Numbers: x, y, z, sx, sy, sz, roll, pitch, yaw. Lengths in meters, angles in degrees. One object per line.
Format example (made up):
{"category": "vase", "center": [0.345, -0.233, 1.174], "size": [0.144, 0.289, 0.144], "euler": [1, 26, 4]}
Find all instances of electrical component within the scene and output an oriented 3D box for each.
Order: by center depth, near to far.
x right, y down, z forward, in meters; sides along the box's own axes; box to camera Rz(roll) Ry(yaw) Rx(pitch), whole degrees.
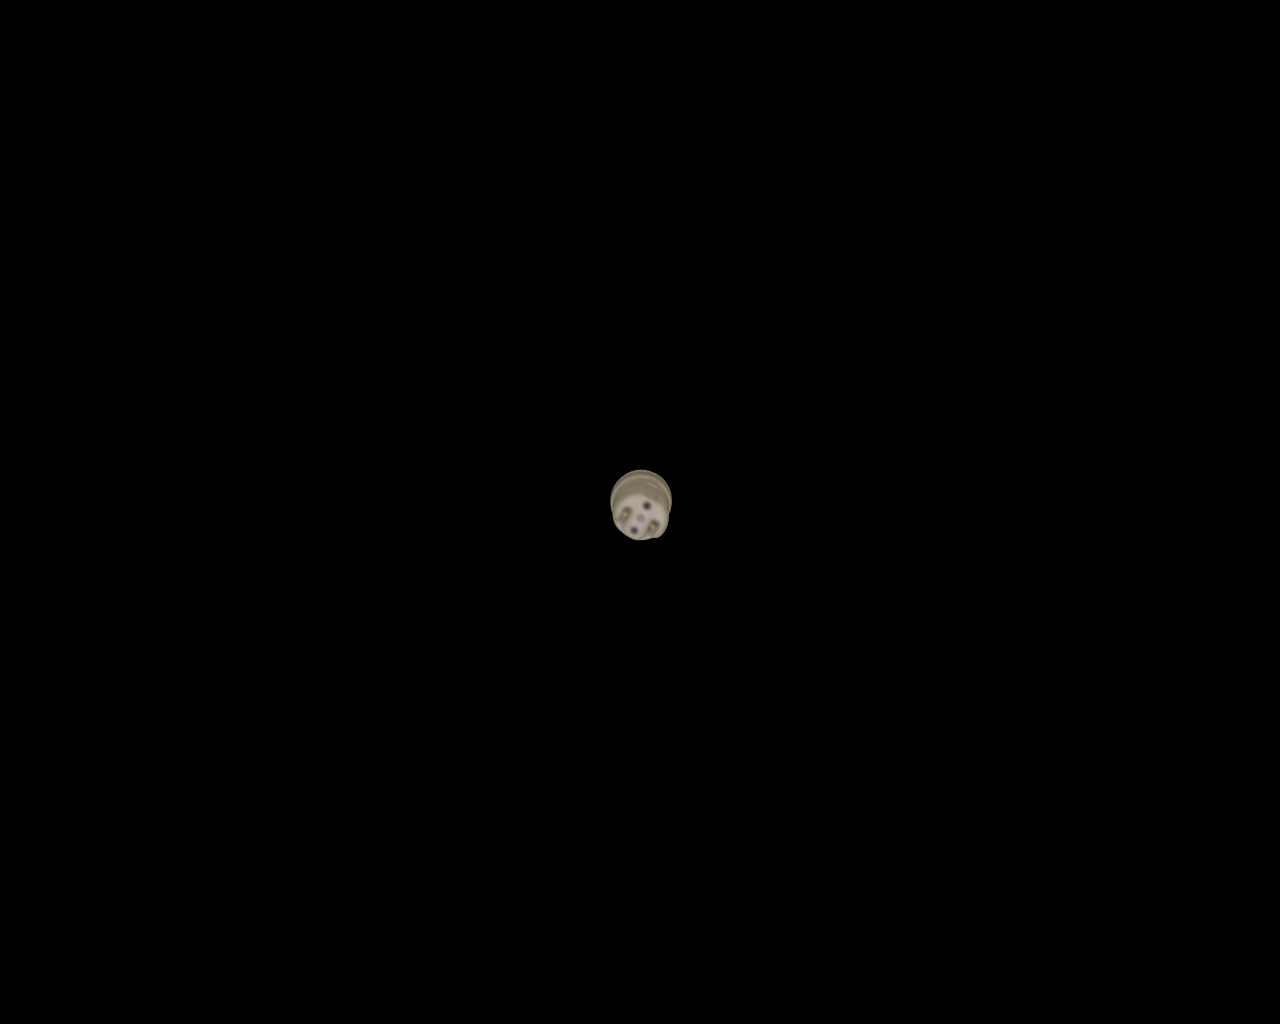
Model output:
{"category": "electrical component", "center": [0.001, -0.003, 0.650], "size": [0.040, 0.040, 0.046], "euler": [0, 16, 0]}
